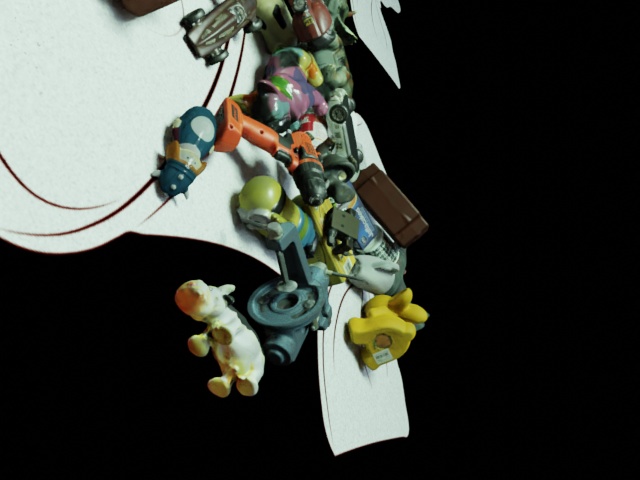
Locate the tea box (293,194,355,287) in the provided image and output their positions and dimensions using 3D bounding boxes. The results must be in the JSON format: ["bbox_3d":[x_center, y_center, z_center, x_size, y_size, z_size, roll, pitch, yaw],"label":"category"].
[{"bbox_3d":[-0.002,-0.003,1.026,0.169,0.068,0.098,66,26,-15],"label":"tea box"}]

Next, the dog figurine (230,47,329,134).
[{"bbox_3d":[-0.081,-0.278,0.985,0.219,0.109,0.191,-12,87,-62],"label":"dog figurine"}]

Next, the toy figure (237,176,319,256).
[{"bbox_3d":[-0.068,-0.036,0.896,0.180,0.082,0.089,35,44,-49],"label":"toy figure"}]

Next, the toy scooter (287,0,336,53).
[{"bbox_3d":[-0.025,-0.452,1.045,0.135,0.075,0.184,58,18,-33],"label":"toy scooter"}]

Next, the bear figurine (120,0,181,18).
[{"bbox_3d":[-0.243,-0.404,0.701,0.120,0.132,0.195,-69,142,-59],"label":"bear figurine"}]

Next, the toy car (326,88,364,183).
[{"bbox_3d":[0.050,-0.218,1.135,0.073,0.056,0.201,-60,143,-55],"label":"toy car"}]

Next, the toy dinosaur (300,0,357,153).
[{"bbox_3d":[0.026,-0.393,1.249,0.192,0.131,0.404,-7,91,-55],"label":"toy dinosaur"}]

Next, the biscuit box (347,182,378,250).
[{"bbox_3d":[0.050,-0.071,1.156,0.063,0.059,0.202,-46,123,-24],"label":"biscuit box"}]

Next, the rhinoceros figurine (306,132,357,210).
[{"bbox_3d":[0.003,-0.121,0.952,0.073,0.112,0.191,41,-1,-39],"label":"rhinoceros figurine"}]

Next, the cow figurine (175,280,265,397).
[{"bbox_3d":[-0.125,0.115,0.705,0.098,0.068,0.167,-59,132,-64],"label":"cow figurine"}]

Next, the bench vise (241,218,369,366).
[{"bbox_3d":[-0.037,0.064,0.835,0.224,0.129,0.240,-48,137,-42],"label":"bench vise"}]

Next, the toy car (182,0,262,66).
[{"bbox_3d":[-0.160,-0.373,0.916,0.089,0.053,0.202,62,36,-31],"label":"toy car"}]

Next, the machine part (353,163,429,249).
[{"bbox_3d":[0.163,-0.076,1.281,0.201,0.087,0.201,52,6,9],"label":"machine part"}]

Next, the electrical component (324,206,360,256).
[{"bbox_3d":[0.041,-0.016,0.995,0.078,0.045,0.102,21,50,-25],"label":"electrical component"}]

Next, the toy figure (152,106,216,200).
[{"bbox_3d":[-0.183,-0.124,0.742,0.064,0.057,0.154,15,50,-10],"label":"toy figure"}]

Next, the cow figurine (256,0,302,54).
[{"bbox_3d":[-0.107,-0.450,1.062,0.194,0.086,0.127,57,24,-34],"label":"cow figurine"}]

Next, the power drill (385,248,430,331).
[{"bbox_3d":[0.214,0.122,1.385,0.232,0.086,0.207,-42,117,-61],"label":"power drill"}]

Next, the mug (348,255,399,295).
[{"bbox_3d":[0.113,0.071,1.185,0.107,0.110,0.081,20,62,-44],"label":"mug"}]

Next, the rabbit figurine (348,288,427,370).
[{"bbox_3d":[0.138,0.166,1.152,0.121,0.162,0.173,53,13,-16],"label":"rabbit figurine"}]
